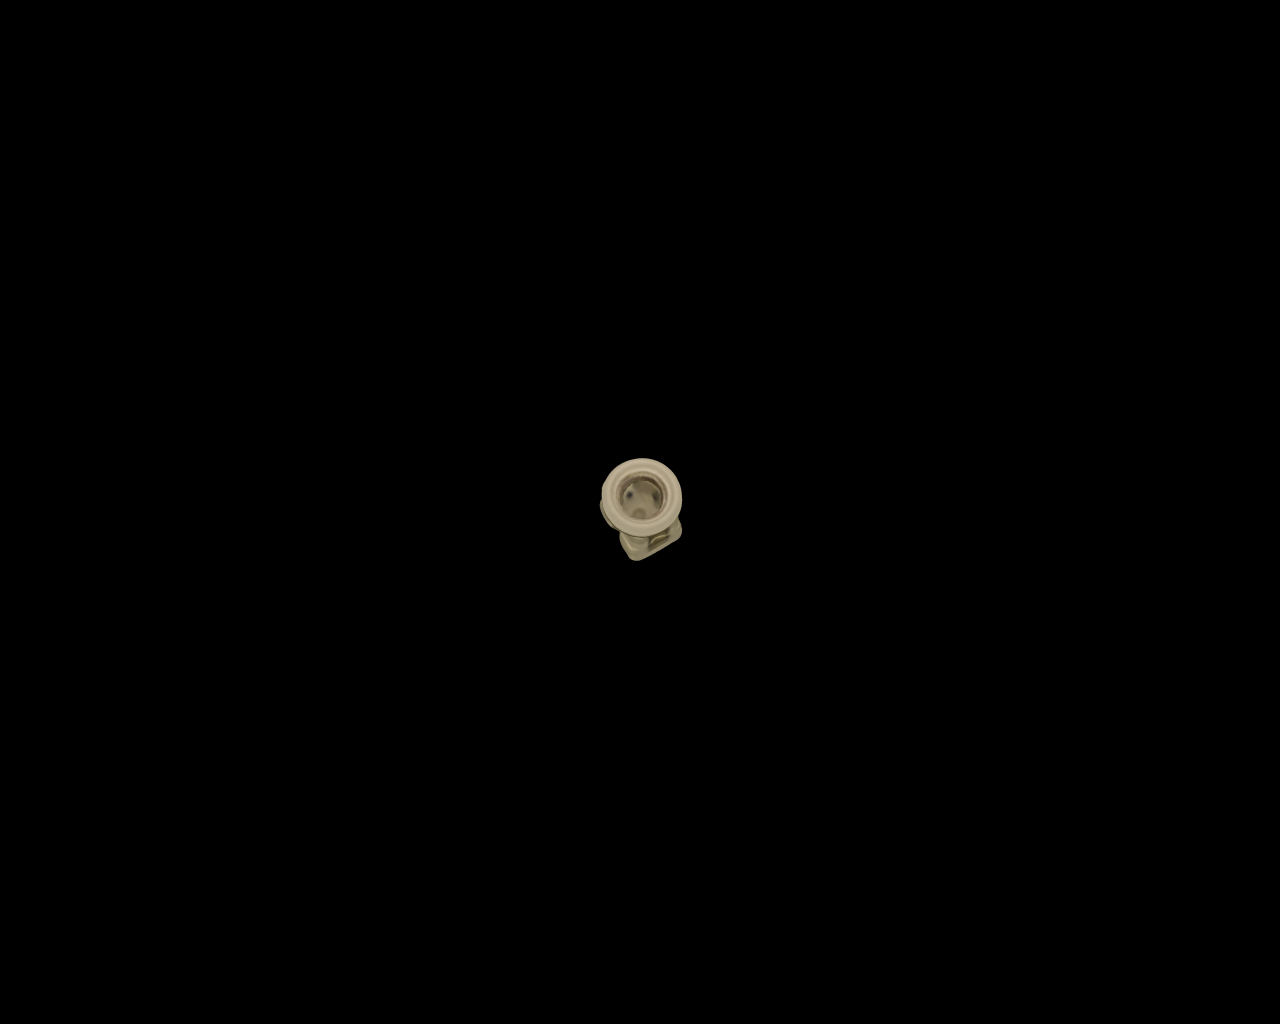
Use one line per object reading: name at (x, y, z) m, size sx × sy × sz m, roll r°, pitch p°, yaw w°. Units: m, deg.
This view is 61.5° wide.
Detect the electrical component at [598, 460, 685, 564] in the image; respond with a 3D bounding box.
electrical component at (0.001, -0.003, 0.650) m, size 0.048 × 0.066 × 0.055 m, roll -30°, pitch -15°, yaw -9°
